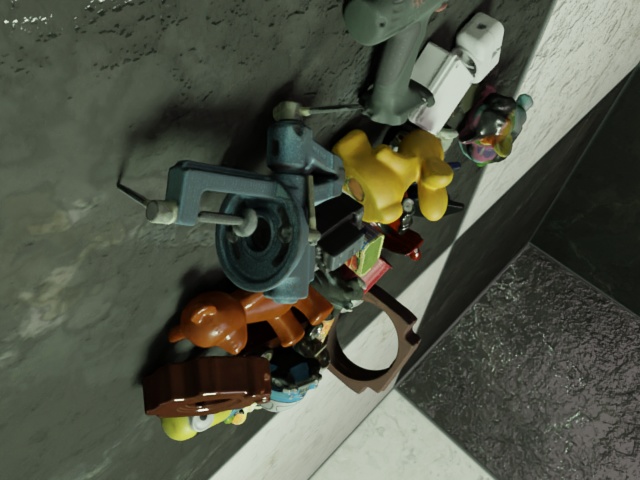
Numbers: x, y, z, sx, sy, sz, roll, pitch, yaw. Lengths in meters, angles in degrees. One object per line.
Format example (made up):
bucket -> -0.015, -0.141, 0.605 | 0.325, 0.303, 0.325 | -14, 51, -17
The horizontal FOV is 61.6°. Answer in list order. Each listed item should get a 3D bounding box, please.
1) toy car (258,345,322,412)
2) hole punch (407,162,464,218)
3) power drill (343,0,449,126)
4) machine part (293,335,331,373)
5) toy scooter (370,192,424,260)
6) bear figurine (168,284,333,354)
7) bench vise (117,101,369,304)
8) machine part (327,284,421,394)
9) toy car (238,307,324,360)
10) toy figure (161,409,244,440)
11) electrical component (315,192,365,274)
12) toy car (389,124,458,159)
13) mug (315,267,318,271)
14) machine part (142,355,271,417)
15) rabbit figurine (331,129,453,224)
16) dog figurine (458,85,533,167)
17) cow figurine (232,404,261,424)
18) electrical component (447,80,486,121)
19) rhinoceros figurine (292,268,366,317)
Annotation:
toy car -> -0.073, 0.231, 0.900 | 0.109, 0.162, 0.102 | -12, 114, -44
hole punch -> 0.189, -0.094, 0.979 | 0.116, 0.142, 0.092 | 4, 84, -25
power drill -> 0.123, -0.253, 0.654 | 0.232, 0.086, 0.207 | -36, 157, -28
machine part -> -0.057, 0.272, 1.086 | 0.243, 0.079, 0.079 | -47, 162, 29
toy scooter -> 0.125, -0.032, 0.925 | 0.075, 0.135, 0.183 | -39, 153, -23
bear figurine -> -0.096, 0.109, 0.741 | 0.120, 0.132, 0.196 | -45, 171, 38
bench vise -> -0.065, -0.044, 0.541 | 0.240, 0.129, 0.223 | 3, 100, -52
machine part -> 0.096, 0.205, 1.147 | 0.201, 0.202, 0.087 | -58, 159, 16
toy car -> -0.078, 0.154, 0.888 | 0.202, 0.089, 0.053 | -20, 139, -53
toy figure -> -0.181, 0.273, 0.895 | 0.089, 0.082, 0.180 | -56, 160, 20
electrical component -> -0.010, -0.020, 0.693 | 0.115, 0.134, 0.058 | -39, 153, -28
toy car -> 0.172, -0.160, 0.918 | 0.202, 0.056, 0.073 | -22, 144, -50
mug -> -0.002, -0.002, 0.810 | 0.109, 0.081, 0.107 | -3, 138, -51
machine part -> -0.157, 0.208, 0.751 | 0.179, 0.056, 0.179 | -8, 156, -4
rabbit figurine -> 0.118, -0.104, 0.771 | 0.173, 0.163, 0.121 | -34, 142, -28
dog figurine -> 0.309, -0.192, 0.987 | 0.219, 0.109, 0.191 | -51, 162, -48
cow figurine -> -0.120, 0.272, 1.030 | 0.167, 0.068, 0.098 | -57, 163, 18
electrical component -> 0.241, -0.252, 0.928 | 0.102, 0.045, 0.078 | -47, 129, -16
rhinoceros figurine -> 0.008, 0.076, 0.906 | 0.190, 0.112, 0.073 | 10, 115, -56
